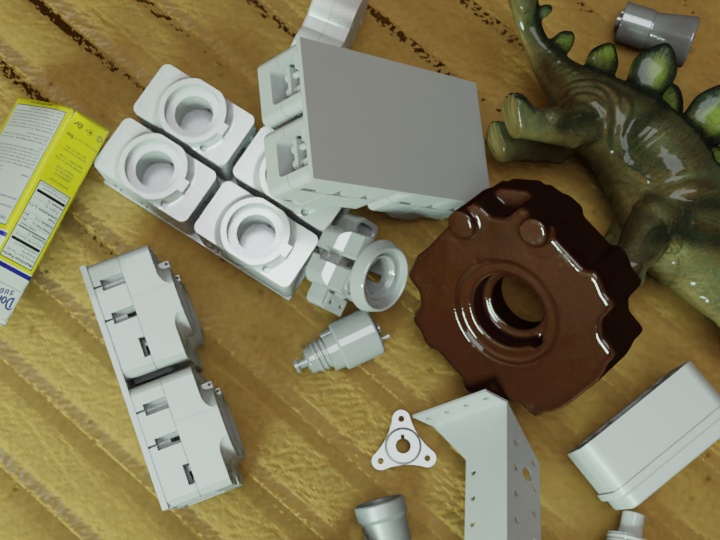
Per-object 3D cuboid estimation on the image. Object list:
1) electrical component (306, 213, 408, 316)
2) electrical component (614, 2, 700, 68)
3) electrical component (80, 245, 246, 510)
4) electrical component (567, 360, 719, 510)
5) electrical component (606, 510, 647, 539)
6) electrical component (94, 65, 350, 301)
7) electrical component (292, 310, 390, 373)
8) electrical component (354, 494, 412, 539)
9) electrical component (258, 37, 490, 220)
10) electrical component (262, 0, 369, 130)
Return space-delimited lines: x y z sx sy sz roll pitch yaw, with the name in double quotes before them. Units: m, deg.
"electrical component" 0.000 0.000 0.842 0.057 0.058 0.078 21 83 41
"electrical component" 0.251 -0.203 0.917 0.065 0.044 0.044 20 79 8
"electrical component" -0.144 0.083 0.821 0.060 0.105 0.186 -21 80 -5
"electrical component" 0.225 0.129 0.831 0.113 0.078 0.057 -37 78 -8
"electrical component" 0.206 0.218 0.830 0.048 0.048 0.062 16 72 2
"electrical component" -0.108 -0.073 0.876 0.186 0.060 0.105 32 80 5
"electrical component" -0.016 0.061 0.860 0.078 0.040 0.040 -25 80 -5
"electrical component" 0.020 0.201 0.833 0.040 0.040 0.046 -15 84 -4
"electrical component" 0.012 -0.102 0.835 0.186 0.060 0.105 5 74 -42
"electrical component" -0.021 -0.169 0.900 0.074 0.052 0.138 23 79 4
